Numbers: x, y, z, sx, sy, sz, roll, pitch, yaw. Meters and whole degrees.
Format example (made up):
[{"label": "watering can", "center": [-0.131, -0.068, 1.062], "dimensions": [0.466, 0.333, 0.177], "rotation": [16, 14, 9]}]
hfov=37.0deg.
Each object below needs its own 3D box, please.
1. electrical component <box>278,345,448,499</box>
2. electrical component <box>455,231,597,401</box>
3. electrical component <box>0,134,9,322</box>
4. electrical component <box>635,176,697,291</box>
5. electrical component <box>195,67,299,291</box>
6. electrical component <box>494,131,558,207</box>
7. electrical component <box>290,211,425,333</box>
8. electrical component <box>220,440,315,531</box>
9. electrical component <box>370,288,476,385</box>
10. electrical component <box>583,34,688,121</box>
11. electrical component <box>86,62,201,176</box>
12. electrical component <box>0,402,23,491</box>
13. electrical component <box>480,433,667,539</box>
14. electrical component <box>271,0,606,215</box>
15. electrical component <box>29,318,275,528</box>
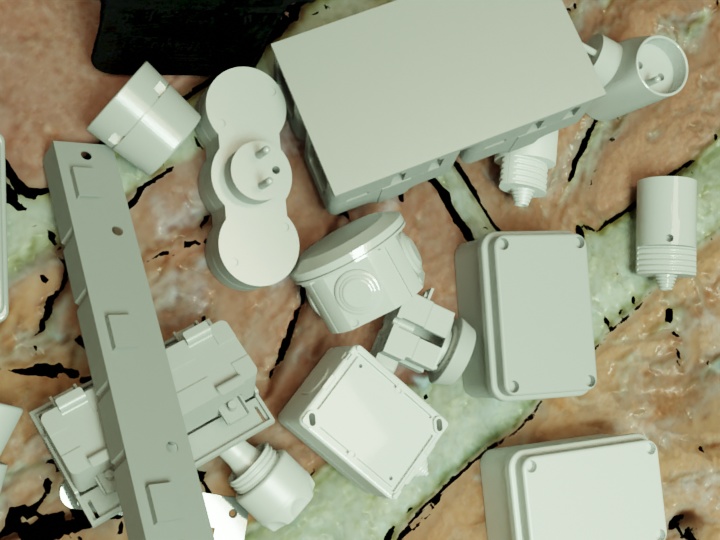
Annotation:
[{"label": "electrical component", "center": [0.005, 0.100, 0.686], "dimensions": [0.096, 0.061, 0.061], "rotation": [42, 72, -12]}, {"label": "electrical component", "center": [0.114, 0.031, 0.738], "dimensions": [0.078, 0.057, 0.113], "rotation": [-2, 85, -21]}, {"label": "electrical component", "center": [-0.256, -0.022, 0.601], "dimensions": [0.109, 0.056, 0.108], "rotation": [-1, 85, -21]}, {"label": "electrical component", "center": [0.226, -0.025, 0.795], "dimensions": [0.043, 0.043, 0.081], "rotation": [5, 83, -21]}, {"label": "electrical component", "center": [-0.067, -0.058, 0.669], "dimensions": [0.052, 0.074, 0.138], "rotation": [-4, 86, -21]}, {"label": "electrical component", "center": [0.117, -0.085, 0.759], "dimensions": [0.043, 0.043, 0.081], "rotation": [9, 81, -20]}, {"label": "electrical component", "center": [0.000, 0.000, 0.686], "dimensions": [0.080, 0.080, 0.051], "rotation": [-34, 102, -21]}, {"label": "electrical component", "center": [-0.062, 0.127, 0.667], "dimensions": [0.062, 0.043, 0.043], "rotation": [46, 71, -10]}, {"label": "electrical component", "center": [0.043, 0.047, 0.716], "dimensions": [0.055, 0.048, 0.066], "rotation": [25, 75, -9]}, {"label": "electrical component", "center": [0.180, -0.144, 0.771], "dimensions": [0.079, 0.077, 0.043], "rotation": [24, 77, -17]}, {"label": "electrical component", "center": [-0.131, -0.091, 0.659], "dimensions": [0.047, 0.055, 0.055], "rotation": [42, 72, -16]}, {"label": "electrical component", "center": [-0.220, 0.100, 0.608], "dimensions": [0.045, 0.045, 0.055], "rotation": [16, 79, -19]}, {"label": "electrical component", "center": [0.147, 0.156, 0.737], "dimensions": [0.113, 0.057, 0.078], "rotation": [-4, 86, -21]}, {"label": "electrical component", "center": [0.048, -0.119, 0.703], "dimensions": [0.186, 0.060, 0.105], "rotation": [-21, 80, -9]}, {"label": "electrical component", "center": [-0.122, 0.082, 0.632], "dimensions": [0.121, 0.063, 0.078], "rotation": [-28, 70, -21]}]
